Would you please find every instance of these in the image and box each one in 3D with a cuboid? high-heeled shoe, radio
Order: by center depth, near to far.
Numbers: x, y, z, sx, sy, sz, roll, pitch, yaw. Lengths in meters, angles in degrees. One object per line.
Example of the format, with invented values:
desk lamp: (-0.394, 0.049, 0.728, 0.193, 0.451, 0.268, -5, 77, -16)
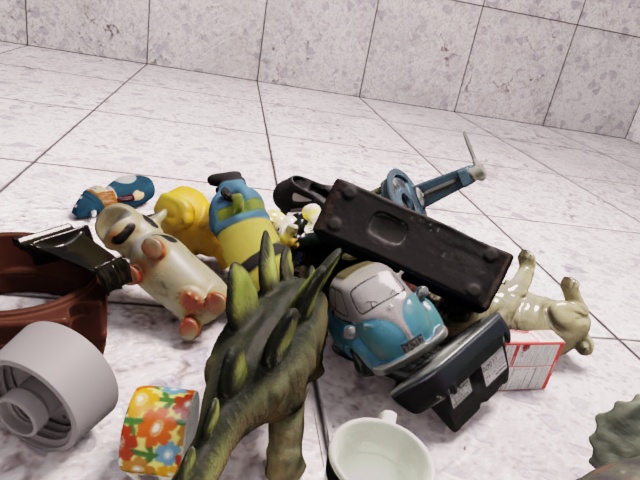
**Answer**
radio: (0.107, 0.009, 0.649, 0.230, 0.073, 0.131, 24, -5, 11)
high-heeled shoe: (0.024, -0.090, 1.011, 0.249, 0.145, 0.086, -14, 67, -23)

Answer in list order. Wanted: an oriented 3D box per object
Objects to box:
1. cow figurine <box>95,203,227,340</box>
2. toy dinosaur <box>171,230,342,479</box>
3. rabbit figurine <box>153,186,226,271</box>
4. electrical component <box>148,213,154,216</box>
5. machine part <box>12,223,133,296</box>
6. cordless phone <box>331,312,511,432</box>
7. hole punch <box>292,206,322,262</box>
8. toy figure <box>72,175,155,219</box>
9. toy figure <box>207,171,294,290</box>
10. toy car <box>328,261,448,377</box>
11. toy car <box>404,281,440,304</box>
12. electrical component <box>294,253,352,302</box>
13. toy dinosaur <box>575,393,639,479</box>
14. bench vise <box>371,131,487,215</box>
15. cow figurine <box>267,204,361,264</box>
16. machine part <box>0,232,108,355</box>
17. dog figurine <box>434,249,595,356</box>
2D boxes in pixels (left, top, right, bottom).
cow figurine: (-0.195, 0.026, 0.671, 0.195, 0.085, 0.127, 41, 4, -3)
toy dinosaur: (-0.050, 0.107, 0.480, 0.105, 0.198, 0.471, 9, 22, 5)
rabbit figurine: (-0.160, 0.003, 0.809, 0.173, 0.121, 0.162, 29, 17, 6)
electrical component: (-0.256, -0.024, 0.880, 0.078, 0.045, 0.102, -9, 9, 31)
machine part: (-0.261, 0.015, 0.582, 0.139, 0.039, 0.084, 23, 21, 29)
cordless phone: (0.115, 0.130, 0.639, 0.146, 0.088, 0.184, -29, 26, -33)
hole punch: (0.004, 0.000, 0.904, 0.116, 0.092, 0.142, -15, 26, 6)
toy figure: (-0.361, -0.076, 0.935, 0.064, 0.057, 0.154, -21, 4, 37)
toy figure: (-0.096, -0.007, 0.710, 0.082, 0.089, 0.180, 11, 57, -56)
toy car: (0.060, 0.074, 0.597, 0.109, 0.102, 0.162, -25, 17, -14)
toy car: (0.192, 0.071, 0.823, 0.202, 0.053, 0.089, -6, -4, -37)
electrical component: (0.025, 0.065, 0.778, 0.134, 0.058, 0.115, 14, 26, 8)
toy dinosaur: (0.254, 0.241, 0.421, 0.405, 0.131, 0.192, -11, 19, -32)
bench vise: (0.164, -0.071, 0.889, 0.241, 0.129, 0.223, -24, -2, 32)
cow figurine: (-0.003, -0.001, 0.766, 0.167, 0.068, 0.098, 0, 35, -17)
machine part: (-0.339, 0.066, 0.587, 0.201, 0.087, 0.202, 1, 24, -21)
dog figurine: (0.254, 0.122, 0.726, 0.190, 0.121, 0.173, -28, 46, -27)
